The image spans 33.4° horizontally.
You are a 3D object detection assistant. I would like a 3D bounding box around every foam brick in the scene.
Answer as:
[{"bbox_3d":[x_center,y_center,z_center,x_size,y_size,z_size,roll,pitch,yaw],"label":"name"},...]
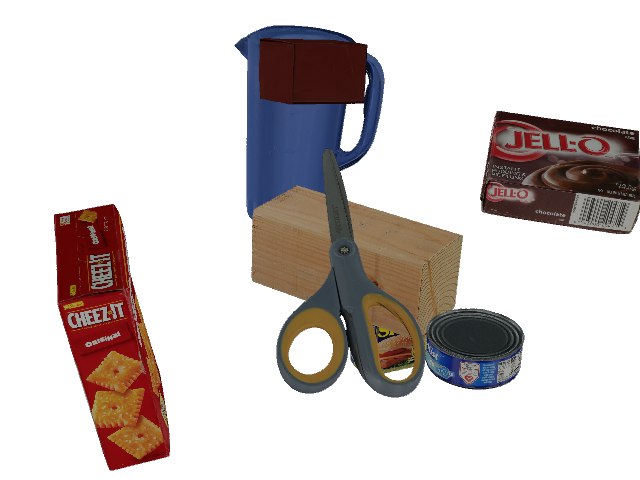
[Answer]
[{"bbox_3d":[-0.006,-0.142,0.900,0.078,0.051,0.053,-6,16,-35],"label":"foam brick"}]

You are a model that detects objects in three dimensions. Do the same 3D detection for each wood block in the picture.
[{"bbox_3d":[0.035,0.020,1.134,0.206,0.091,0.090,19,31,28],"label":"wood block"}]

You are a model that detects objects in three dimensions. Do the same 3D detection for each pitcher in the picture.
[{"bbox_3d":[-0.022,-0.137,1.323,0.144,0.243,0.149,-10,27,-29],"label":"pitcher"}]

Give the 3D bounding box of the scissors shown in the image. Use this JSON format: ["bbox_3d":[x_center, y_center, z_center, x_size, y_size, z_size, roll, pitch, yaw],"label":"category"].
[{"bbox_3d":[0.000,0.020,0.671,0.096,0.202,0.016,-17,-39,-12],"label":"scissors"}]

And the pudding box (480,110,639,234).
[{"bbox_3d":[0.181,-0.052,0.803,0.113,0.039,0.090,11,43,6],"label":"pudding box"}]

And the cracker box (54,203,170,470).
[{"bbox_3d":[-0.209,0.095,1.075,0.072,0.214,0.164,-12,34,-8],"label":"cracker box"}]

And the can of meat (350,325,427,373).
[{"bbox_3d":[0.088,0.113,1.316,0.101,0.084,0.057,-8,29,-25],"label":"can of meat"}]

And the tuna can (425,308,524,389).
[{"bbox_3d":[0.136,0.096,0.946,0.086,0.034,0.086,0,26,0],"label":"tuna can"}]
